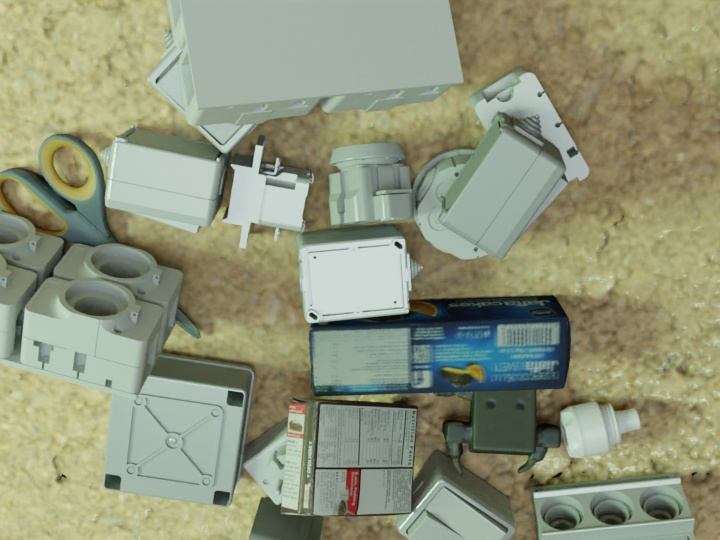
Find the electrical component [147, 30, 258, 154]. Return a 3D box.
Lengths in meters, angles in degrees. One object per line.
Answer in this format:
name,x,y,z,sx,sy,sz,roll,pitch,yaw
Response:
electrical component,-0.110,-0.141,0.794,0.096,0.061,0.062,44,102,-12

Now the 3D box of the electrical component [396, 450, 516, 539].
electrical component,0.084,0.209,0.897,0.096,0.061,0.061,35,104,-9

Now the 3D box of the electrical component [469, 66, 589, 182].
electrical component,0.126,-0.102,0.807,0.050,0.055,0.089,-31,104,9

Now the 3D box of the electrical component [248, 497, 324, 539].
electrical component,-0.074,0.260,0.906,0.057,0.078,0.113,17,106,-2

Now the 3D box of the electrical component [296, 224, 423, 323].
electrical component,0.000,0.000,0.839,0.096,0.061,0.061,-5,105,-5

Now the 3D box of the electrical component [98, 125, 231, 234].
electrical component,-0.152,-0.069,0.815,0.096,0.061,0.061,11,106,-3

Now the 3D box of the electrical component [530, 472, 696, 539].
electrical component,0.209,0.216,0.896,0.121,0.078,0.063,-6,129,2

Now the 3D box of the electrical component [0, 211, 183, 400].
electrical component,-0.238,0.020,0.808,0.186,0.105,0.060,15,120,0

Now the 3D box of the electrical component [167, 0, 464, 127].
electrical component,-0.033,-0.164,0.749,0.186,0.060,0.105,-8,85,-17

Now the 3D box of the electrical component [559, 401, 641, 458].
electrical component,0.197,0.128,0.882,0.062,0.043,0.043,-13,106,3

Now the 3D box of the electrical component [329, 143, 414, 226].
electrical component,0.007,-0.065,0.813,0.058,0.078,0.057,-5,90,-31

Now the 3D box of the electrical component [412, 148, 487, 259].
electrical component,0.080,-0.050,0.825,0.080,0.051,0.080,0,107,1

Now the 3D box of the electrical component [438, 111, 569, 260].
electrical component,0.106,-0.063,0.756,0.061,0.061,0.096,31,109,-6

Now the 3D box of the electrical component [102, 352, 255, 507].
electrical component,-0.148,0.128,0.878,0.109,0.056,0.108,9,107,-2

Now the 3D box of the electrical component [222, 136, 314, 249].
electrical component,-0.070,-0.058,0.829,0.064,0.042,0.081,9,107,-6

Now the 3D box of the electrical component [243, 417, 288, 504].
electrical component,-0.056,0.158,0.875,0.066,0.076,0.047,-36,103,10
